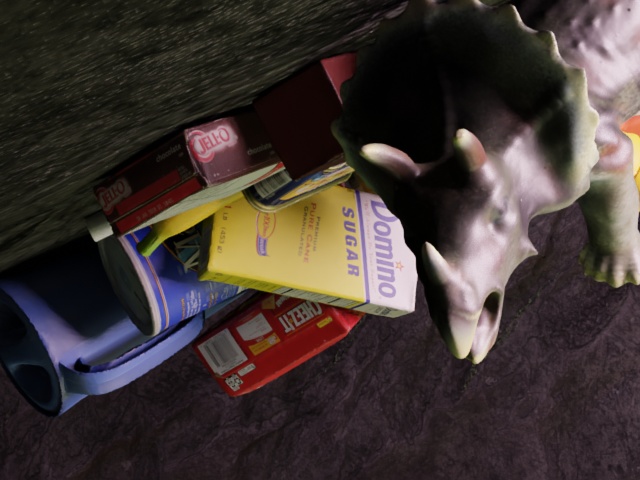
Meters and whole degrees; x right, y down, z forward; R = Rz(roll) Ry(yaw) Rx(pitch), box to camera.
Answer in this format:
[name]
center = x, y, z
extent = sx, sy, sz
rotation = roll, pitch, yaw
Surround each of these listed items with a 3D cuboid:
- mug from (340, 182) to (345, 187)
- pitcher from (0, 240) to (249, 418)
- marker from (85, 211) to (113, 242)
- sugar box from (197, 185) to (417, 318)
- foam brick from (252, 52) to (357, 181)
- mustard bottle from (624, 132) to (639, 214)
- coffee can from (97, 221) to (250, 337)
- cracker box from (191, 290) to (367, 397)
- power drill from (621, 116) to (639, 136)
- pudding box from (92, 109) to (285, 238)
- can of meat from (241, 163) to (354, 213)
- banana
[mug]
center = -0.041, -0.038, 1.067
extent = 0.117, 0.093, 0.082
rotation = -3, 178, -19
[pitcher]
center = -0.175, 0.056, 0.994
extent = 0.242, 0.149, 0.145
rotation = -29, 170, -33
[marker]
center = -0.117, -0.032, 0.801
extent = 0.121, 0.020, 0.020
rotation = -26, -179, -8
[sugar box]
center = -0.005, 0.001, 0.854
extent = 0.176, 0.093, 0.048
rotation = 11, 165, -17
[foam brick]
center = 0.011, -0.073, 0.605
extent = 0.053, 0.051, 0.078
rotation = -25, 180, 36
[mustard bottle]
center = 0.155, -0.068, 0.724
extent = 0.058, 0.192, 0.096
rotation = -60, 165, 3
[coffee can]
center = -0.103, 0.006, 0.900
extent = 0.140, 0.103, 0.103
rotation = -26, -179, -23
[cracker box]
center = 0.003, 0.047, 1.005
extent = 0.164, 0.072, 0.213
rotation = -34, -178, 37
[power drill]
center = 0.222, -0.133, 0.830
extent = 0.184, 0.057, 0.187
rotation = -15, 154, 13
[pudding box]
center = -0.065, -0.045, 0.637
extent = 0.090, 0.039, 0.113
rotation = -23, 180, 40
[can of meat]
center = 0.002, -0.067, 0.727
extent = 0.101, 0.057, 0.084
rotation = -25, 179, -36
[banana]
center = -0.050, -0.052, 0.784
extent = 0.197, 0.037, 0.070
rotation = -29, 175, -30
